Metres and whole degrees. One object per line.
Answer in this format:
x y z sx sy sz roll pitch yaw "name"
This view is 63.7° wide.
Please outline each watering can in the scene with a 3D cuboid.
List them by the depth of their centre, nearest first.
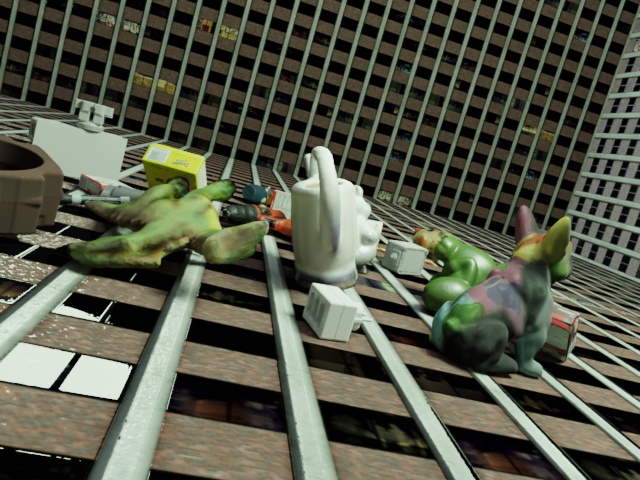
0.003 -0.043 0.853 0.104 0.222 0.351 -2 11 -4 "watering can"

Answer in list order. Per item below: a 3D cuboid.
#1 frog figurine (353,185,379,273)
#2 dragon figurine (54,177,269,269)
0.053 -0.025 0.989 0.138 0.158 0.123 22 12 34 "frog figurine"
-0.241 -0.018 0.698 0.410 0.121 0.245 3 10 21 "dragon figurine"
